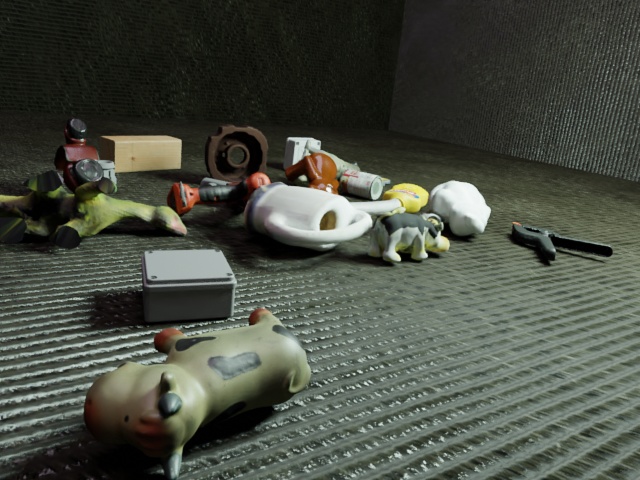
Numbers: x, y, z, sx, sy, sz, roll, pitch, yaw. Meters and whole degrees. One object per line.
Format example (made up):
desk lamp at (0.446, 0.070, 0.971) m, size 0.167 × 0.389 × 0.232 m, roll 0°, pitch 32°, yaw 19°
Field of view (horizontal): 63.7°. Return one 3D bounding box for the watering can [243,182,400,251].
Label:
watering can at (0.003, -0.050, 0.984) m, size 0.225 × 0.102 × 0.351 m, roll 15°, pitch 20°, yaw 28°

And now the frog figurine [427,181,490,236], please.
frog figurine at (0.315, -0.072, 1.155) m, size 0.137 × 0.122 × 0.160 m, roll 25°, pitch 4°, yaw -2°

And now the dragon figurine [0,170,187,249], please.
dragon figurine at (-0.444, -0.052, 0.908) m, size 0.410 × 0.122 × 0.242 m, roll 7°, pitch -1°, yaw -1°
